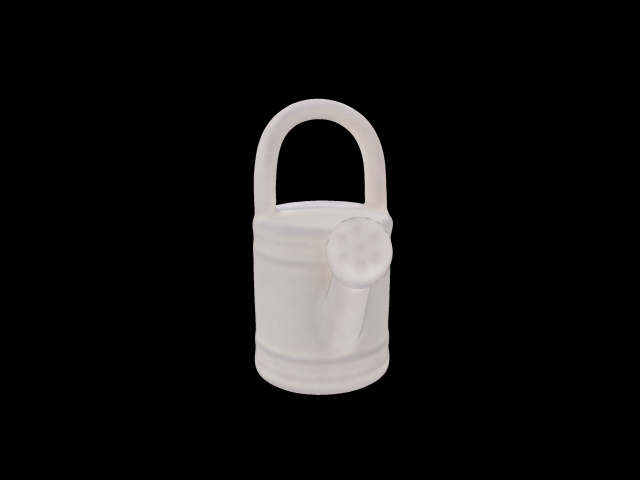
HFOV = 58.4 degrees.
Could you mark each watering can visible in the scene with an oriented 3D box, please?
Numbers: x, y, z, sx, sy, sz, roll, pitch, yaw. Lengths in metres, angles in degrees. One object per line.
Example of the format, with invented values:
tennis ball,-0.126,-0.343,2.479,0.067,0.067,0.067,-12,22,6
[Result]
watering can,0.006,0.001,0.401,0.101,0.194,0.172,-10,18,-34
